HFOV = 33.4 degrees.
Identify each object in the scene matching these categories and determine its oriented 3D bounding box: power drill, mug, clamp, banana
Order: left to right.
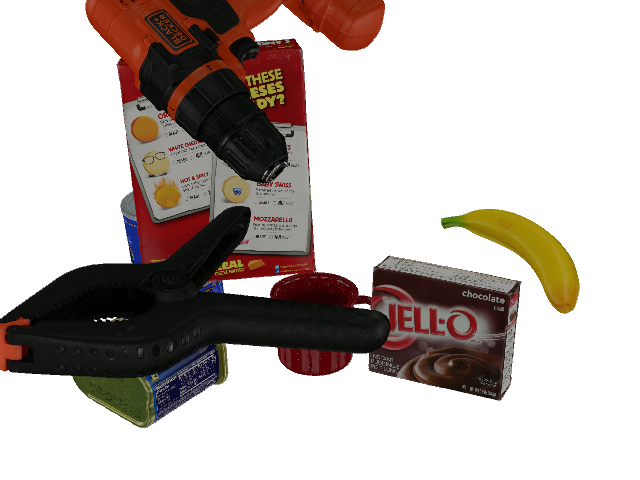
[{"bbox_3d":[-0.087,0.032,0.617,0.209,0.036,0.165,-9,30,-27],"label":"clamp"},{"bbox_3d":[-0.042,-0.140,0.751,0.187,0.184,0.057,-34,-15,-35],"label":"power drill"},{"bbox_3d":[0.006,0.089,1.138,0.117,0.081,0.093,-7,26,-12],"label":"mug"},{"bbox_3d":[0.204,0.012,1.068,0.069,0.037,0.198,-34,37,-13],"label":"banana"}]

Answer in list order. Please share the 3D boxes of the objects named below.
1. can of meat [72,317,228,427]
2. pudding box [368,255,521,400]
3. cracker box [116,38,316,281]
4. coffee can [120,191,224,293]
[{"bbox_3d":[-0.140,0.097,0.857,0.102,0.057,0.083,20,35,34],"label":"can of meat"},{"bbox_3d":[0.095,0.067,0.832,0.114,0.090,0.039,9,22,21],"label":"pudding box"},{"bbox_3d":[-0.092,-0.072,0.990,0.164,0.214,0.072,-5,20,-4],"label":"cracker box"},{"bbox_3d":[-0.168,0.015,1.232,0.103,0.140,0.103,-4,26,2],"label":"coffee can"}]
